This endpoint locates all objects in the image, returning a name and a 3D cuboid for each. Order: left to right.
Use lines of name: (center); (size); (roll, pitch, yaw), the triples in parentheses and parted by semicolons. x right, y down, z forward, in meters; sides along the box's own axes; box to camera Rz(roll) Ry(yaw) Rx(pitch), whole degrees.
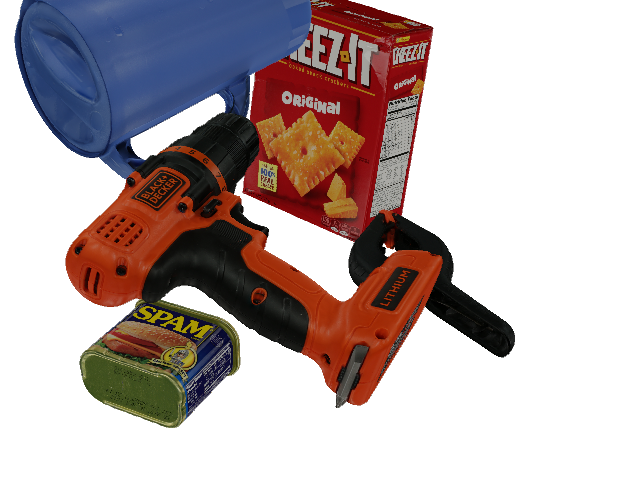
can of meat: (-0.129, 0.097, 0.856); (0.102, 0.057, 0.083); (15, 33, 22)
pitcher: (-0.121, -0.165, 0.915); (0.242, 0.149, 0.145); (-30, 48, -34)
power drill: (-0.028, 0.004, 0.629); (0.188, 0.057, 0.184); (25, 42, 11)
cracker box: (0.010, -0.122, 1.048); (0.164, 0.214, 0.071); (25, 31, 33)
clamp: (0.075, 0.034, 0.786); (0.120, 0.039, 0.171); (6, 36, -4)
